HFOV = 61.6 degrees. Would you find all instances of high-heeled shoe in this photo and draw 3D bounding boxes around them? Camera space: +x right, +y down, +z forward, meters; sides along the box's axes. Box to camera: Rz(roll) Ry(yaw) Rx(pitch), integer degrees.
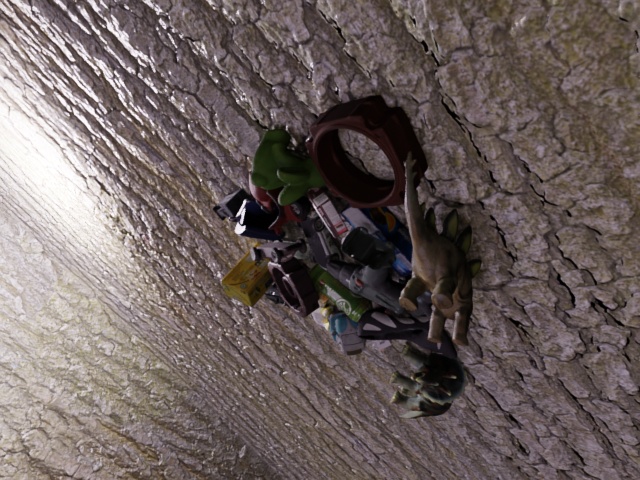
[{"bbox_3d":[0.212,0.244,1.309,0.249,0.145,0.086,38,148,7],"label":"high-heeled shoe"}]

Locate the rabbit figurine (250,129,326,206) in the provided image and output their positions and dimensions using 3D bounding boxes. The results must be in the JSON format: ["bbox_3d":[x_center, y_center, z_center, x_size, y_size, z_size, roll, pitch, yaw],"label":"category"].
[{"bbox_3d":[-0.053,-0.152,1.128,0.170,0.159,0.121,8,127,17],"label":"rabbit figurine"}]

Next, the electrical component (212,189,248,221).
[{"bbox_3d":[-0.219,-0.093,1.404,0.119,0.075,0.047,-7,125,53],"label":"electrical component"}]

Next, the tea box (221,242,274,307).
[{"bbox_3d":[-0.181,0.095,1.498,0.098,0.169,0.068,21,143,29],"label":"tea box"}]

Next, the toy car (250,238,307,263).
[{"bbox_3d":[-0.104,0.030,1.347,0.202,0.089,0.053,1,106,61],"label":"toy car"}]

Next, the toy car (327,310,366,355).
[{"bbox_3d":[0.082,0.262,1.468,0.109,0.103,0.161,-8,139,0],"label":"toy car"}]

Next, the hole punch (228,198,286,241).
[{"bbox_3d":[-0.150,-0.035,1.349,0.142,0.092,0.115,6,150,-22],"label":"hole punch"}]

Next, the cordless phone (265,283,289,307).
[{"bbox_3d":[-0.080,0.172,1.591,0.147,0.089,0.184,5,145,38],"label":"cordless phone"}]

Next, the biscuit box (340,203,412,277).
[{"bbox_3d":[0.141,-0.014,1.155,0.202,0.063,0.059,45,145,-8],"label":"biscuit box"}]

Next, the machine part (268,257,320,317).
[{"bbox_3d":[-0.067,0.118,1.409,0.179,0.056,0.179,49,157,29],"label":"machine part"}]

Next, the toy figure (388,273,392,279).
[{"bbox_3d":[0.106,0.090,1.316,0.155,0.058,0.064,7,129,46],"label":"toy figure"}]

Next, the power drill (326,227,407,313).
[{"bbox_3d":[0.096,0.063,1.168,0.232,0.086,0.207,30,151,25],"label":"power drill"}]

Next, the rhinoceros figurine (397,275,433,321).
[{"bbox_3d":[0.226,0.125,1.223,0.112,0.073,0.190,36,146,3],"label":"rhinoceros figurine"}]

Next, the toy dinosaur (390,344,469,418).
[{"bbox_3d":[0.298,0.412,1.458,0.192,0.131,0.404,20,148,28],"label":"toy dinosaur"}]

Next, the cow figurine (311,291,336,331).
[{"bbox_3d":[0.003,0.174,1.508,0.098,0.068,0.167,25,143,31],"label":"cow figurine"}]

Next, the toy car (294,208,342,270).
[{"bbox_3d":[-0.003,-0.004,1.315,0.074,0.056,0.201,15,139,43],"label":"toy car"}]

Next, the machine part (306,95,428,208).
[{"bbox_3d":[0.085,-0.159,1.021,0.201,0.087,0.201,0,128,45],"label":"machine part"}]

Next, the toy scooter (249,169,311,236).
[{"bbox_3d":[-0.107,-0.086,1.267,0.184,0.075,0.135,44,135,17],"label":"toy scooter"}]

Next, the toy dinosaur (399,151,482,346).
[{"bbox_3d":[0.224,0.050,1.015,0.105,0.198,0.470,2,142,31],"label":"toy dinosaur"}]
